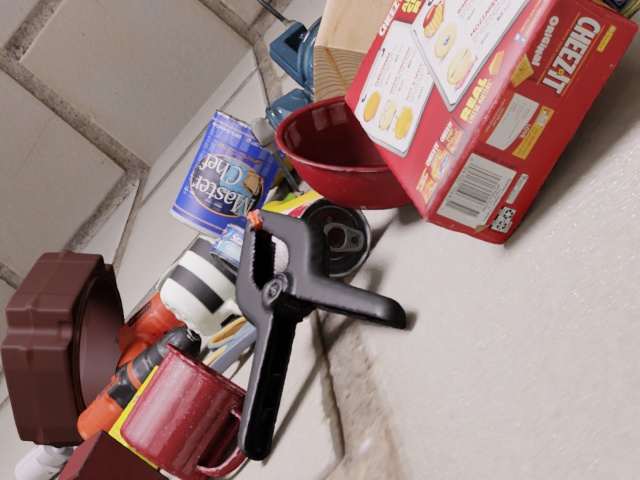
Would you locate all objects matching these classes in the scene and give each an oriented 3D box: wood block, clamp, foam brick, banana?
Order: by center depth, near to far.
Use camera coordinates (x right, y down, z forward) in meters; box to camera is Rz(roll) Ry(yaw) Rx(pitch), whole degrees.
[{"bbox_3d":[-0.028,0.054,0.816,0.165,0.036,0.210,-49,37,14],"label":"clamp"},{"bbox_3d":[-0.180,0.212,0.920,0.053,0.078,0.051,-37,18,38],"label":"foam brick"},{"bbox_3d":[0.058,-0.225,1.013,0.091,0.090,0.206,90,-167,-59],"label":"wood block"},{"bbox_3d":[-0.033,-0.030,1.157,0.069,0.037,0.198,-53,14,-8],"label":"banana"}]

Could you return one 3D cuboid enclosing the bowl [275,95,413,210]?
[{"bbox_3d":[0.045,-0.069,0.882,0.162,0.162,0.055,-90,-3,-61],"label":"bowl"}]

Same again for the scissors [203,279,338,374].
[{"bbox_3d":[-0.060,0.089,0.971,0.096,0.016,0.202,-51,14,-30],"label":"scissors"}]

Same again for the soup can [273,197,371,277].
[{"bbox_3d":[-0.006,0.001,0.935,0.068,0.068,0.102,-55,14,-16],"label":"soup can"}]

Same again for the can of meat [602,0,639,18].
[{"bbox_3d":[0.190,-0.202,0.810,0.057,0.084,0.102,-55,14,-16],"label":"can of meat"}]

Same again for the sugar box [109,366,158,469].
[{"bbox_3d":[-0.183,0.205,1.011,0.176,0.048,0.093,-53,15,-14],"label":"sugar box"}]

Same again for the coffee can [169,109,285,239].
[{"bbox_3d":[-0.109,-0.075,1.306,0.140,0.102,0.103,-65,13,5],"label":"coffee can"}]

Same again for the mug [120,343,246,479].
[{"bbox_3d":[-0.097,0.145,0.842,0.117,0.093,0.081,27,82,39],"label":"mug"}]

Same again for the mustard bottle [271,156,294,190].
[{"bbox_3d":[-0.017,-0.150,1.365,0.192,0.058,0.096,-42,21,31],"label":"mustard bottle"}]

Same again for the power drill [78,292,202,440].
[{"bbox_3d":[-0.191,0.127,1.208,0.185,0.057,0.187,-42,15,19],"label":"power drill"}]

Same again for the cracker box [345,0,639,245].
[{"bbox_3d":[0.105,-0.119,0.735,0.164,0.072,0.214,-62,24,20],"label":"cracker box"}]

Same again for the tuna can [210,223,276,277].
[{"bbox_3d":[-0.062,0.022,1.016,0.033,0.086,0.086,-55,15,-9],"label":"tuna can"}]
